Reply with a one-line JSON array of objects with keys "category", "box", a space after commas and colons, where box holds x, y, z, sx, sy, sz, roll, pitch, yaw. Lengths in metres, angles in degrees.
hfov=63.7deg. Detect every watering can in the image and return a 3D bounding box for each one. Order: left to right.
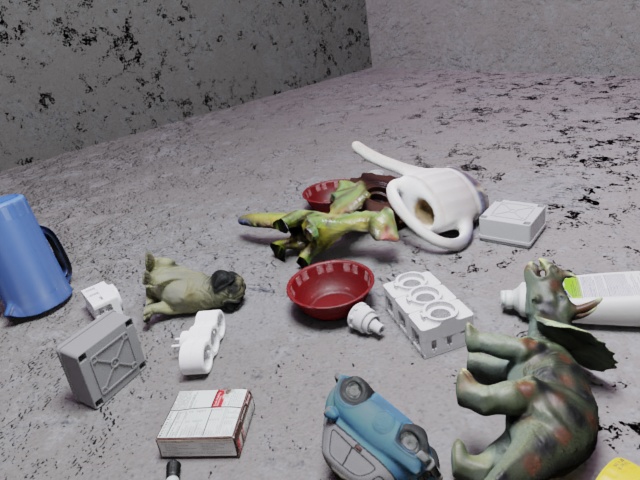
[{"category": "watering can", "box": [0.235, -0.121, 1.163, 0.226, 0.101, 0.353, -14, 56, -32]}]

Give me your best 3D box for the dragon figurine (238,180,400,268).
[{"category": "dragon figurine", "box": [0.003, -0.058, 1.148, 0.246, 0.119, 0.414, -35, 37, -26]}]
